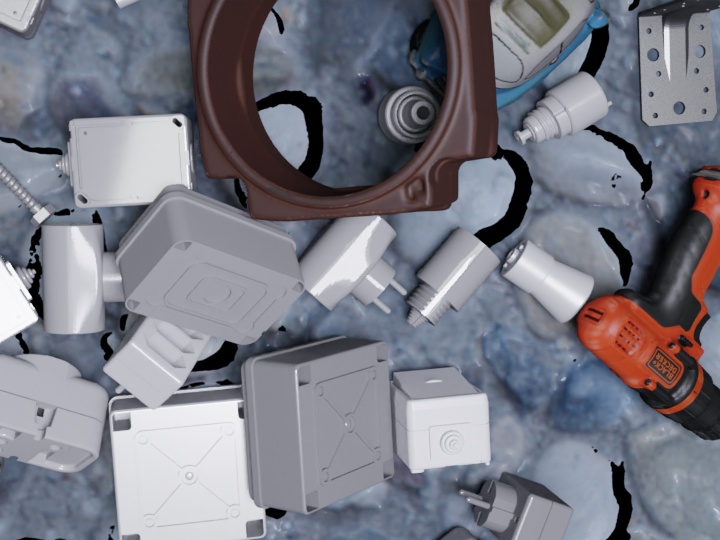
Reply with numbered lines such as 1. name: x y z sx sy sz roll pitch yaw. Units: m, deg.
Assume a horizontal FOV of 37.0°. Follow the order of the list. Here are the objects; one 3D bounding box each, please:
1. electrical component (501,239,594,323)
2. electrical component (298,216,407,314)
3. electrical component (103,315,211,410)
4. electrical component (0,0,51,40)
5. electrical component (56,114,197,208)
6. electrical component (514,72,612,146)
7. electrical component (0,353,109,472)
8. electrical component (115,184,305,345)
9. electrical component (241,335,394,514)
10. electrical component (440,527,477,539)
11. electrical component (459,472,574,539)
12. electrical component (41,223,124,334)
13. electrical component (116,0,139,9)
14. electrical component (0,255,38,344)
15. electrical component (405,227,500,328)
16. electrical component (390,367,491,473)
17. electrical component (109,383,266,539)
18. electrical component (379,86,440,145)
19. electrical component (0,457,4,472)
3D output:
1. electrical component: 0.144 0.006 0.844 0.065 0.044 0.044 34 88 -8
2. electrical component: 0.000 0.000 0.813 0.079 0.043 0.077 41 87 -11
3. electrical component: -0.152 0.063 0.778 0.047 0.083 0.076 41 122 -12
4. electrical component: -0.258 -0.206 0.735 0.096 0.061 0.061 24 90 -12
5. electrical component: -0.167 -0.077 0.769 0.096 0.061 0.061 -3 95 -3
6. electrical component: 0.155 -0.121 0.834 0.078 0.040 0.040 -31 100 -7
7. electrical component: -0.230 0.098 0.758 0.095 0.054 0.059 23 52 -29
8. electrical component: -0.105 -0.003 0.755 0.113 0.057 0.078 21 125 -38
9. electrical component: -0.029 0.110 0.785 0.109 0.056 0.108 -10 99 -51
10. electrical component: 0.093 0.254 0.850 0.059 0.054 0.095 -37 101 -6
11. electrical component: 0.115 0.187 0.841 0.077 0.066 0.047 21 91 -12
12. electrical component: -0.189 0.005 0.777 0.079 0.043 0.077 -1 95 -11
13. electrical component: -0.159 -0.227 0.762 0.055 0.048 0.066 -24 99 0
14. electrical component: -0.272 0.025 0.758 0.096 0.061 0.061 -33 100 -15
15. electrical component: 0.065 0.011 0.827 0.043 0.043 0.081 41 87 -12
16. electrical component: 0.059 0.111 0.808 0.062 0.096 0.061 -4 96 -10
17. electrical component: -0.127 0.145 0.795 0.109 0.056 0.108 -4 96 -10
18. electrical component: 0.039 -0.115 0.801 0.043 0.062 0.043 -1 96 -11
19. electrical component: -0.296 0.141 0.771 0.065 0.044 0.044 -29 100 -2
